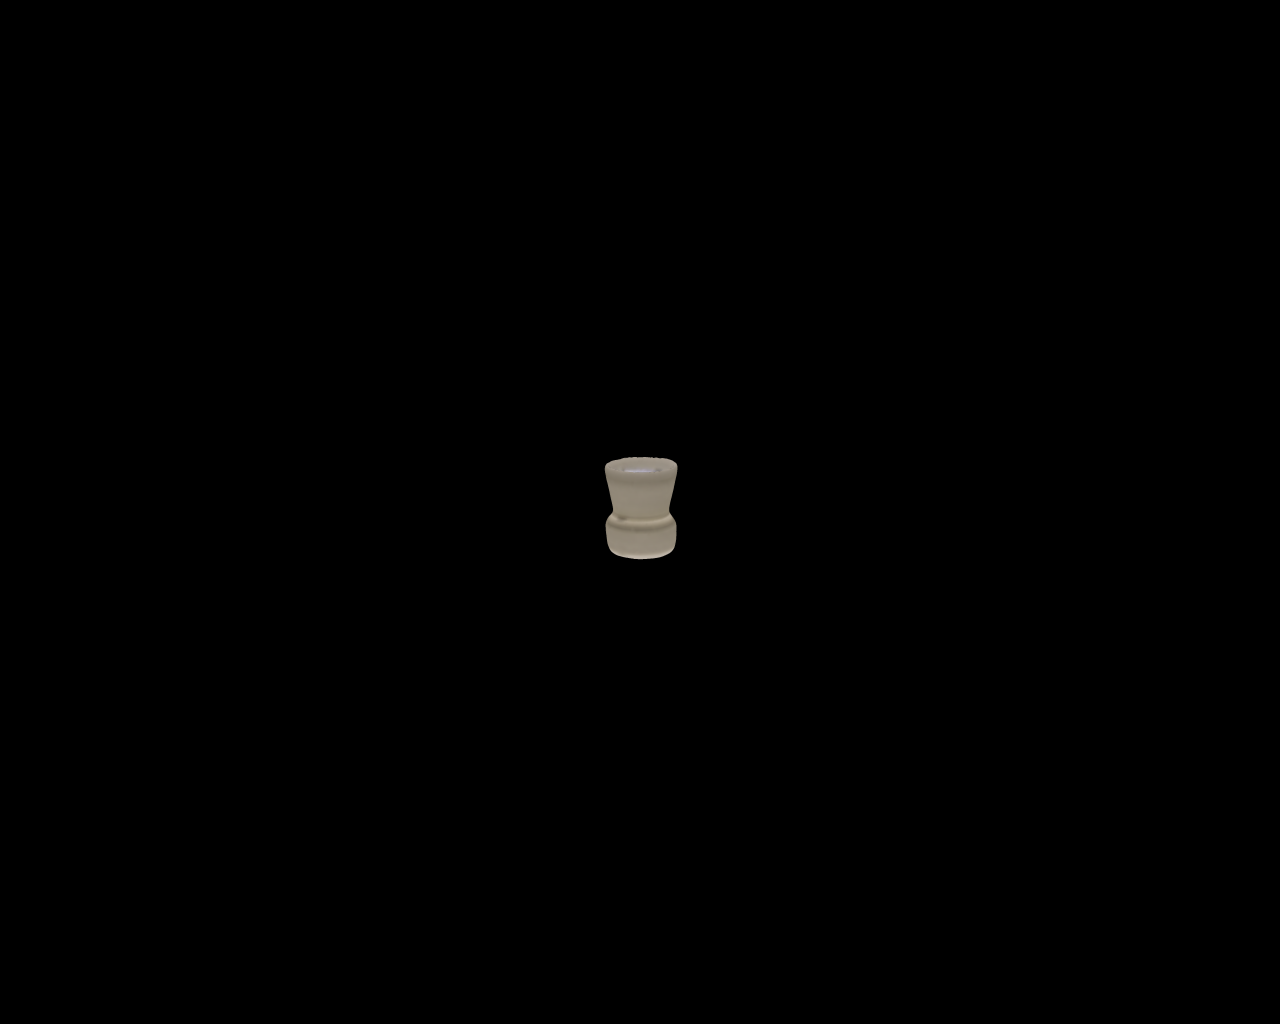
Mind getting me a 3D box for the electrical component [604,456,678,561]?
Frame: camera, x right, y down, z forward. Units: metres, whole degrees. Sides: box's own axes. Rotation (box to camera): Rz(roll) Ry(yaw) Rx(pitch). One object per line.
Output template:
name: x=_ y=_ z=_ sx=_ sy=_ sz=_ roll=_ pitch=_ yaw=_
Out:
electrical component: x=0.001 y=-0.003 z=0.650 sx=0.045 sy=0.055 sz=0.045 roll=0 pitch=15 yaw=0
